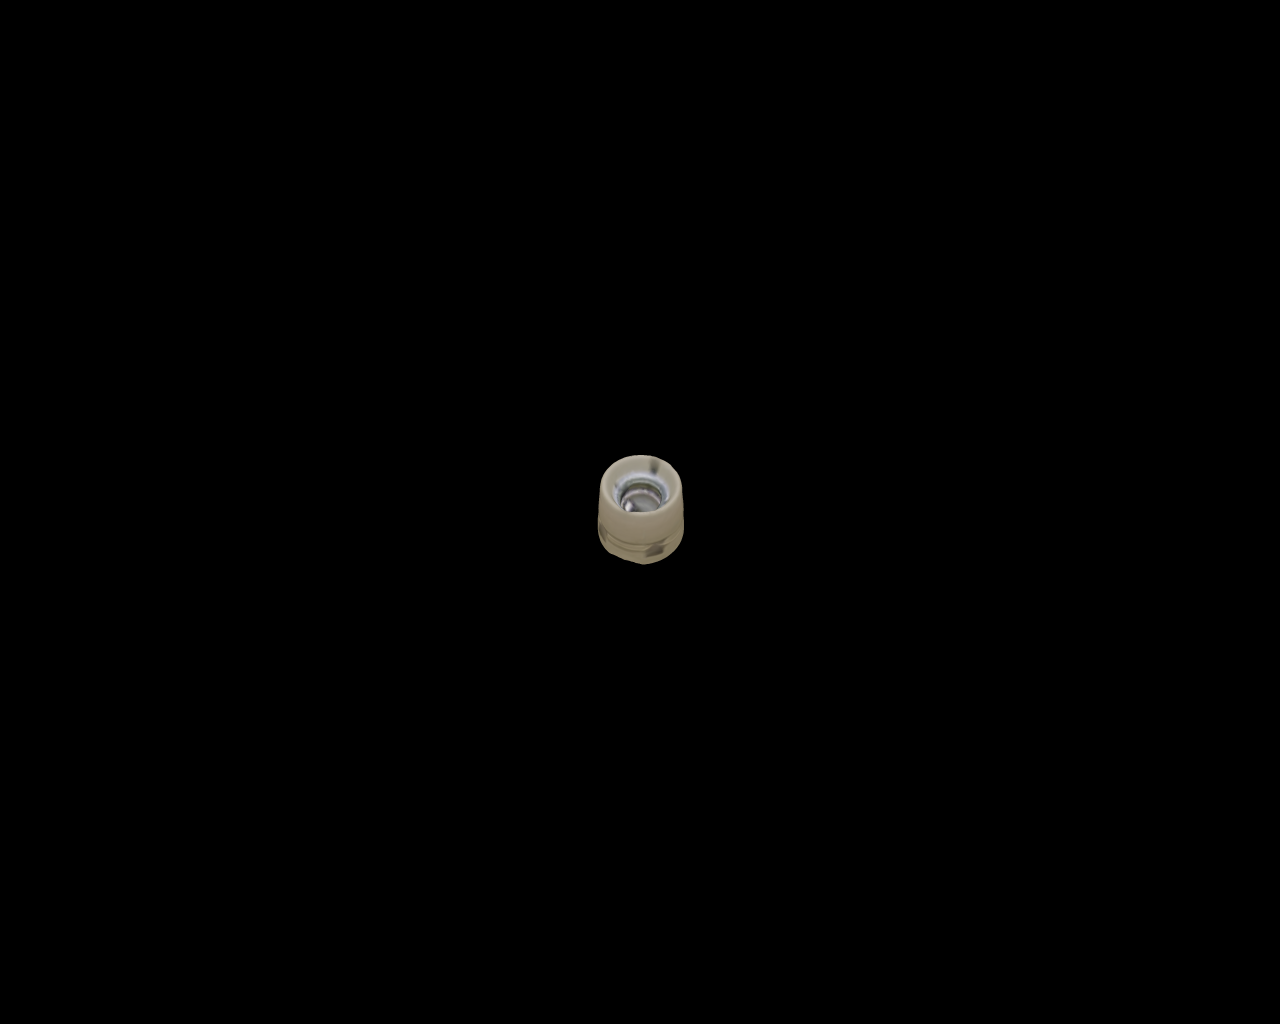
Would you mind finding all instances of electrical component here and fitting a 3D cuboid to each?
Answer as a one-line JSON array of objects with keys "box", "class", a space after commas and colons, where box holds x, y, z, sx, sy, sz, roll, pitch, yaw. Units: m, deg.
[{"box": [0.001, -0.003, 0.650, 0.055, 0.055, 0.047, 0, -38, 0], "class": "electrical component"}]
